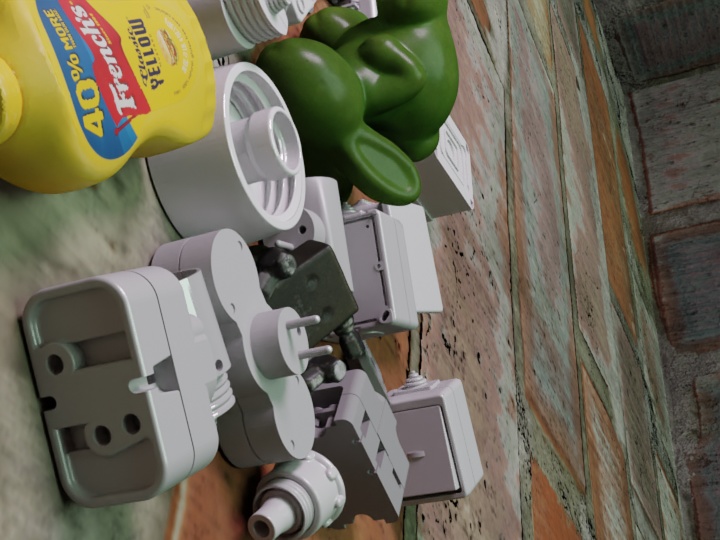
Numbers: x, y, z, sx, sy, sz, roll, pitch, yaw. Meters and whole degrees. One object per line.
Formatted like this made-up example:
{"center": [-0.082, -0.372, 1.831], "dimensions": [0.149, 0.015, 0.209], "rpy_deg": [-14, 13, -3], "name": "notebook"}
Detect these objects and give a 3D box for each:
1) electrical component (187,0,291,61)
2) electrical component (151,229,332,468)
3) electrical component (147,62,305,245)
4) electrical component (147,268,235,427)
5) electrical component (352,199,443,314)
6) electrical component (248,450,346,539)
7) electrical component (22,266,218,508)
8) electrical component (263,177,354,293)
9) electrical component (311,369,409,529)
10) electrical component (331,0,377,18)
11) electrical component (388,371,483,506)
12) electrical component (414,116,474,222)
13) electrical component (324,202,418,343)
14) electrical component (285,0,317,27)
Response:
{"center": [-0.077, -0.144, 0.613], "dimensions": [0.043, 0.081, 0.043], "rpy_deg": [-13, 90, -70], "name": "electrical component"}
{"center": [-0.052, 0.041, 0.581], "dimensions": [0.052, 0.074, 0.138], "rpy_deg": [-63, 136, -60], "name": "electrical component"}
{"center": [-0.069, -0.067, 0.620], "dimensions": [0.108, 0.060, 0.108], "rpy_deg": [-13, 90, -70], "name": "electrical component"}
{"center": [-0.087, 0.044, 0.530], "dimensions": [0.043, 0.043, 0.081], "rpy_deg": [-41, 116, -67], "name": "electrical component"}
{"center": [0.022, -0.006, 0.840], "dimensions": [0.100, 0.048, 0.099], "rpy_deg": [6, 73, -69], "name": "electrical component"}
{"center": [-0.040, 0.132, 0.603], "dimensions": [0.062, 0.048, 0.048], "rpy_deg": [-28, 105, -62], "name": "electrical component"}
{"center": [-0.101, 0.049, 0.474], "dimensions": [0.059, 0.054, 0.095], "rpy_deg": [-17, 94, -70], "name": "electrical component"}
{"center": [-0.038, -0.021, 0.699], "dimensions": [0.079, 0.043, 0.077], "rpy_deg": [16, 63, -67], "name": "electrical component"}
{"center": [-0.007, 0.113, 0.689], "dimensions": [0.055, 0.050, 0.089], "rpy_deg": [-72, 144, -53], "name": "electrical component"}
{"center": [0.002, -0.224, 0.929], "dimensions": [0.081, 0.042, 0.063], "rpy_deg": [26, 58, -64], "name": "electrical component"}
{"center": [0.048, 0.125, 0.813], "dimensions": [0.061, 0.062, 0.096], "rpy_deg": [-20, 97, -70], "name": "electrical component"}
{"center": [0.057, -0.103, 0.979], "dimensions": [0.113, 0.057, 0.078], "rpy_deg": [47, 36, -54], "name": "electrical component"}
{"center": [0.000, 0.000, 0.760], "dimensions": [0.061, 0.062, 0.096], "rpy_deg": [19, 60, -67], "name": "electrical component"}
{"center": [-0.066, -0.213, 0.732], "dimensions": [0.099, 0.048, 0.099], "rpy_deg": [-70, 142, -56], "name": "electrical component"}
